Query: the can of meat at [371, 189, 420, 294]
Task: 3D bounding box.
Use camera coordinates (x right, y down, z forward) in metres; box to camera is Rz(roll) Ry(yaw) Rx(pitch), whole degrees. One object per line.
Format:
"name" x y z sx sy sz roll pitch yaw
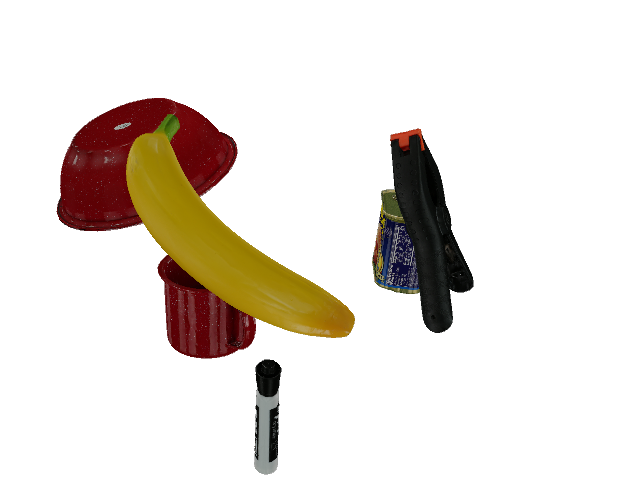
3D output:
"can of meat" 0.087 0.000 1.138 0.057 0.084 0.102 7 19 -2

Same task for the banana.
"banana" -0.062 -0.006 0.647 0.069 0.198 0.037 -30 -24 -26

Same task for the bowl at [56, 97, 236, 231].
"bowl" -0.154 -0.073 0.889 0.162 0.055 0.162 -15 30 8

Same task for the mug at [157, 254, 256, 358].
"mug" -0.101 0.065 1.027 0.093 0.081 0.117 -22 36 -38

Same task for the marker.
"marker" -0.040 0.134 0.807 0.020 0.121 0.020 2 42 -2

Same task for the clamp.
"clamp" 0.093 -0.007 0.920 0.039 0.171 0.120 -16 19 17
